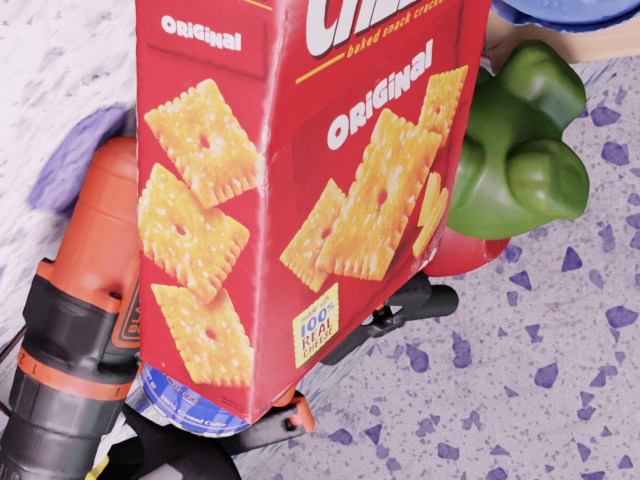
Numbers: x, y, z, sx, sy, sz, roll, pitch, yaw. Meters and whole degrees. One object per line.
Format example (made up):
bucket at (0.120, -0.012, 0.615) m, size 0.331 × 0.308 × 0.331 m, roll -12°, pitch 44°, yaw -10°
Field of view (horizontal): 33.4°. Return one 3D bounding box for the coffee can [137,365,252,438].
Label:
coffee can at (-0.056, 0.055, 0.725) m, size 0.102 × 0.103 × 0.140 m, roll -38°, pitch 167°, yaw -45°

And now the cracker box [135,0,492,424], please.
cracker box at (0.004, -0.056, 0.431) m, size 0.163 × 0.072 × 0.214 m, roll -38°, pitch 146°, yaw -44°

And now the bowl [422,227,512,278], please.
bowl at (0.118, -0.035, 0.808) m, size 0.161 × 0.055 × 0.162 m, roll -44°, pitch 144°, yaw -44°

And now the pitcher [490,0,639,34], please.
pitcher at (0.174, -0.225, 0.548) m, size 0.149 × 0.145 × 0.242 m, roll 0°, pitch -146°, yaw 44°

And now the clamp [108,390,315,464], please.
clamp at (-0.096, 0.158, 0.906) m, size 0.210 × 0.036 × 0.164 m, roll -8°, pitch -160°, yaw 45°

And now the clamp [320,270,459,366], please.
clamp at (0.052, 0.047, 0.772) m, size 0.120 × 0.039 × 0.171 m, roll -27°, pitch 167°, yaw -8°

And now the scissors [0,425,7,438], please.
scissors at (-0.187, 0.155, 0.530) m, size 0.201 × 0.016 × 0.096 m, roll -52°, pitch 172°, yaw -6°

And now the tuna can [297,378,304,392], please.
tuna can at (-0.060, 0.133, 1.074) m, size 0.033 × 0.086 × 0.086 m, roll -33°, pitch 163°, yaw -52°

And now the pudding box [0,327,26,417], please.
pudding box at (-0.123, 0.048, 0.594) m, size 0.113 × 0.039 × 0.090 m, roll -51°, pitch 167°, yaw 7°

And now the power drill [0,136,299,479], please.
power drill at (-0.070, 0.049, 0.531) m, size 0.187 × 0.057 × 0.184 m, roll 8°, pitch 105°, yaw -62°

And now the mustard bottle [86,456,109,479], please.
mustard bottle at (-0.225, 0.214, 0.756) m, size 0.191 × 0.058 × 0.096 m, roll -41°, pitch 169°, yaw -31°

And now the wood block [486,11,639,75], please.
wood block at (0.214, -0.172, 0.685) m, size 0.206 × 0.091 × 0.090 m, roll -3°, pitch -161°, yaw 34°

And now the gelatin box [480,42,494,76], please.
gelatin box at (0.135, -0.129, 0.792) m, size 0.073 × 0.089 × 0.030 m, roll -89°, pitch -163°, yaw -60°
